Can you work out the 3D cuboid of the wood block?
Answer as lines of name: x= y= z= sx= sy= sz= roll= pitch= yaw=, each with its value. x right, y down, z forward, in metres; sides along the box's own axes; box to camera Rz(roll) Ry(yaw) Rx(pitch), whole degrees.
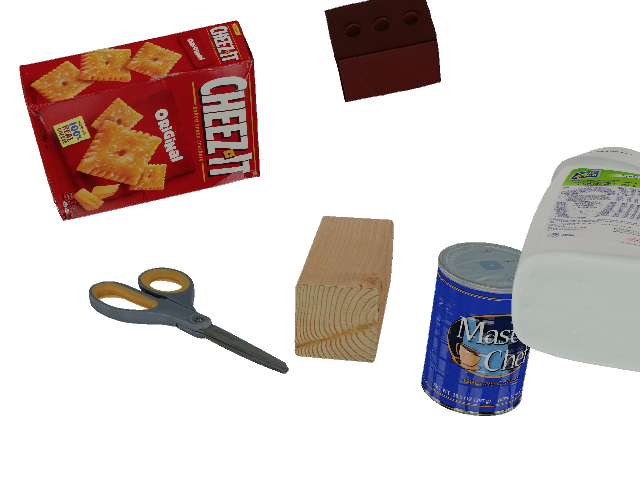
wood block: x=0.031 y=0.051 z=1.234 sx=0.091 sy=0.090 sz=0.206 roll=4 pitch=23 yaw=7

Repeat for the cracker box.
cracker box: x=-0.171 y=-0.114 z=1.052 sx=0.213 sy=0.072 sz=0.164 roll=-13 pitch=-38 yaw=-11

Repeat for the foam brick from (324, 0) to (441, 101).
foam brick: x=0.048 y=-0.146 z=0.806 sx=0.078 sy=0.053 sz=0.051 roll=-12 pitch=-34 yaw=2

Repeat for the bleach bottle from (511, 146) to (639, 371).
bleach bottle: x=0.187 y=-0.007 z=0.672 sx=0.103 sy=0.068 sz=0.250 roll=8 pitch=24 yaw=17

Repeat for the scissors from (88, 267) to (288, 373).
scissors: x=-0.095 y=0.060 z=0.872 sx=0.202 sy=0.016 sz=0.096 roll=14 pitch=27 yaw=23

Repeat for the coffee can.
coffee can: x=0.158 y=0.086 z=1.050 sx=0.103 sy=0.140 sz=0.103 roll=4 pitch=24 yaw=-2
